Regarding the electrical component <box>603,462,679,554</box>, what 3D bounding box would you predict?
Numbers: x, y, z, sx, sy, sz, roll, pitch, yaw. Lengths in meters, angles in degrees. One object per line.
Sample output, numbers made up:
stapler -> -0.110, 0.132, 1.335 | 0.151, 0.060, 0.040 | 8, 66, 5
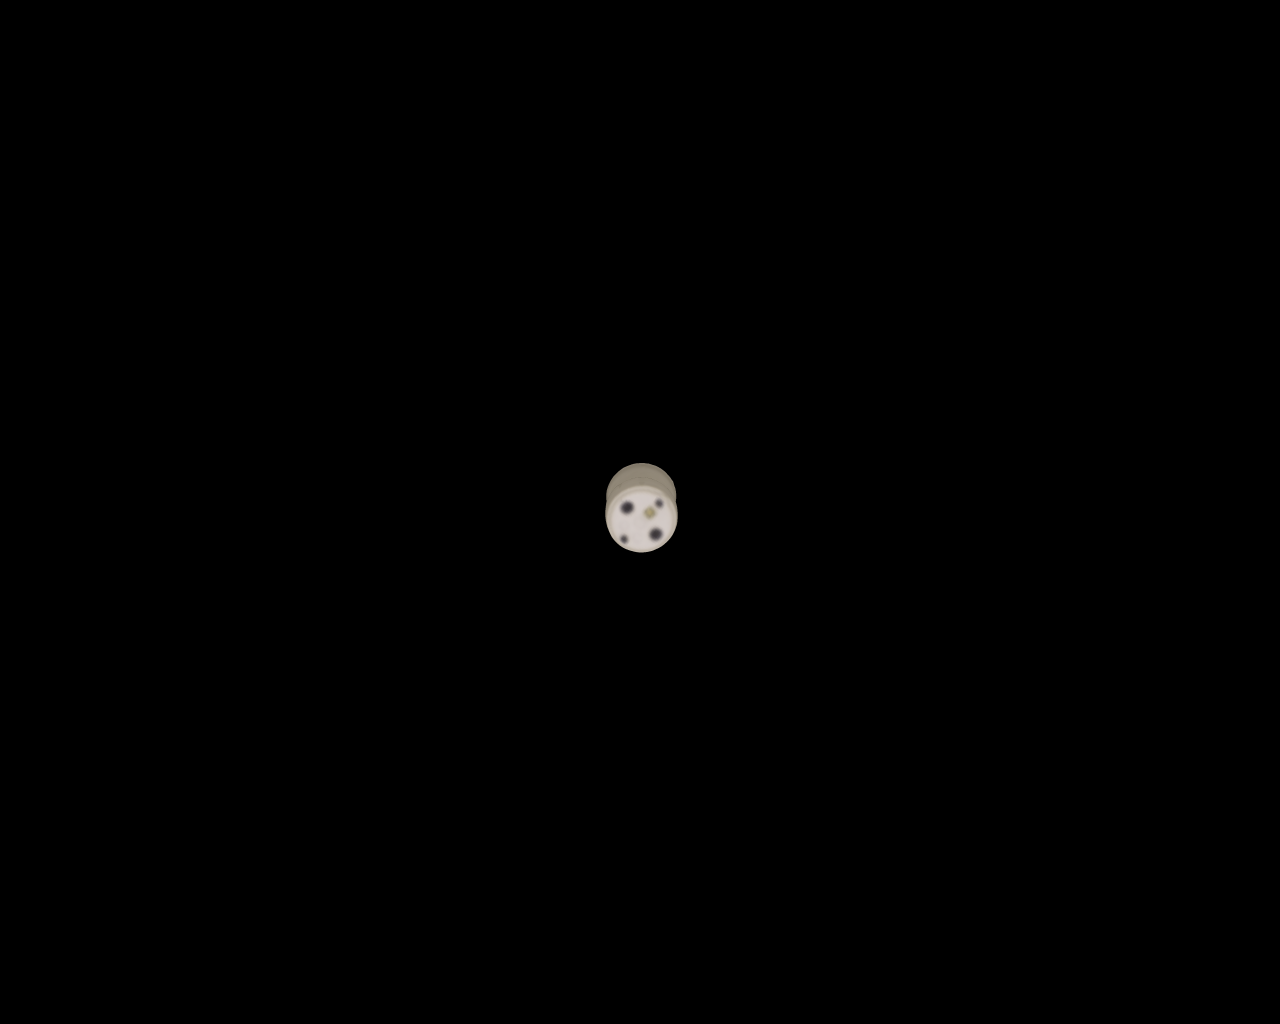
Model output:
electrical component -> 0.001, -0.003, 0.650 | 0.045, 0.044, 0.055 | 0, 16, 0
